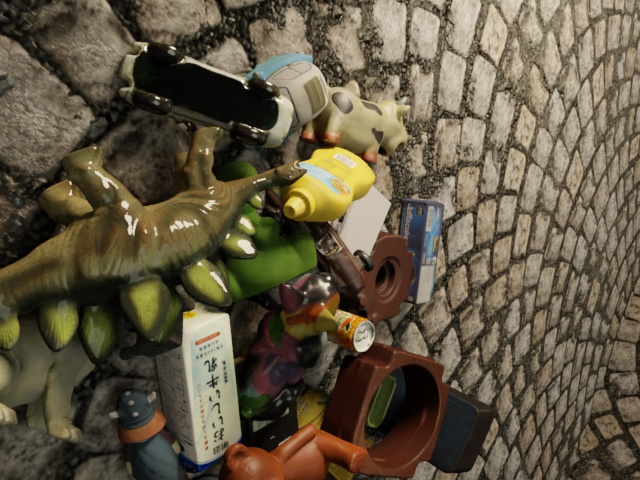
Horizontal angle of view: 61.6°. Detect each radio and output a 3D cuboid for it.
[{"bbox_3d":[0.195,0.327,1.009,0.073,0.230,0.131,23,86,-43],"label":"radio"}]

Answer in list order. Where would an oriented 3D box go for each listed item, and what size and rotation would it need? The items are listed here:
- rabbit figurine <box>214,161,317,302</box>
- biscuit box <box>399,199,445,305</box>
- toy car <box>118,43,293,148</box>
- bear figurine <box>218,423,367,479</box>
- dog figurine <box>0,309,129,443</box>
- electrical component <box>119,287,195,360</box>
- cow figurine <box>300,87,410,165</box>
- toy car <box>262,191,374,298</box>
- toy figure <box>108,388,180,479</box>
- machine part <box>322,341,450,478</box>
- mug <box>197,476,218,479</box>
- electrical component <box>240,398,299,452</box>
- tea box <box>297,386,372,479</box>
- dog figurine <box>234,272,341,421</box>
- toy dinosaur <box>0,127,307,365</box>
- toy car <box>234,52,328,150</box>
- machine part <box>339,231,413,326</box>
[{"bbox_3d":[-0.111,-0.014,0.709,0.159,0.121,0.170,-22,97,-34],"label":"rabbit figurine"},{"bbox_3d":[0.190,0.021,1.049,0.059,0.063,0.202,-2,100,-46],"label":"biscuit box"},{"bbox_3d":[-0.130,-0.166,0.627,0.202,0.056,0.073,16,89,-15],"label":"toy car"},{"bbox_3d":[-0.045,0.327,0.741,0.195,0.132,0.120,9,103,-56],"label":"bear figurine"},{"bbox_3d":[-0.288,0.090,0.549,0.172,0.121,0.190,41,56,-47],"label":"dog figurine"},{"bbox_3d":[-0.198,0.093,0.634,0.045,0.102,0.078,46,35,-47],"label":"electrical component"},{"bbox_3d":[0.069,-0.187,0.857,0.195,0.086,0.127,14,90,-43],"label":"cow figurine"},{"bbox_3d":[-0.002,-0.002,0.789,0.089,0.053,0.202,-37,94,-16],"label":"toy car"},{"bbox_3d":[-0.221,0.247,0.674,0.064,0.058,0.154,-32,117,-45],"label":"toy figure"},{"bbox_3d":[0.112,0.279,0.892,0.201,0.087,0.201,23,83,-36],"label":"machine part"},{"bbox_3d":[-0.164,0.404,0.749,0.107,0.081,0.109,-67,160,1],"label":"mug"},{"bbox_3d":[-0.091,0.305,0.825,0.115,0.058,0.134,-12,108,-43],"label":"electrical component"},{"bbox_3d":[0.015,0.344,0.938,0.098,0.068,0.169,-52,133,-25],"label":"tea box"},{"bbox_3d":[-0.045,0.138,0.720,0.191,0.108,0.219,-50,171,-29],"label":"dog figurine"},{"bbox_3d":[-0.195,0.011,0.536,0.471,0.105,0.198,-24,82,-31],"label":"toy dinosaur"},{"bbox_3d":[-0.043,-0.189,0.722,0.162,0.103,0.109,-39,126,-32],"label":"toy car"},{"bbox_3d":[0.105,0.067,0.976,0.179,0.056,0.179,-13,108,-46],"label":"machine part"}]
